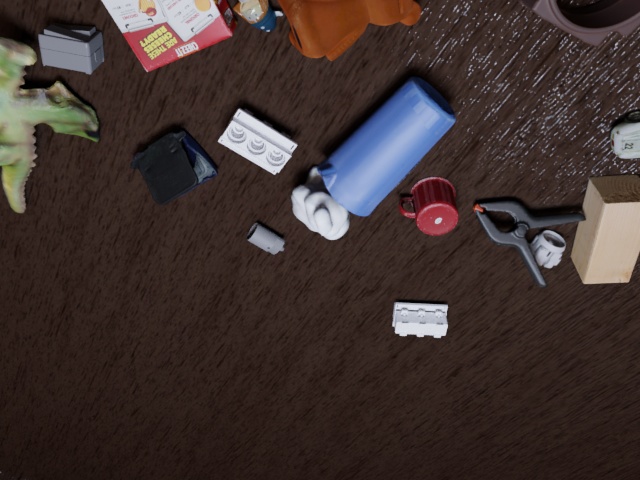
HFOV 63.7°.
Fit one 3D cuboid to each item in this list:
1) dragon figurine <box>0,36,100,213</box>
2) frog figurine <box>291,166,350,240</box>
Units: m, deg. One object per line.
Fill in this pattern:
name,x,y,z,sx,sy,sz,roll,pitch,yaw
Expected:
dragon figurine,-0.533,-0.198,0.950,0.243,0.125,0.400,-4,143,-2
frog figurine,0.003,-0.050,0.985,0.122,0.163,0.135,-22,125,22
